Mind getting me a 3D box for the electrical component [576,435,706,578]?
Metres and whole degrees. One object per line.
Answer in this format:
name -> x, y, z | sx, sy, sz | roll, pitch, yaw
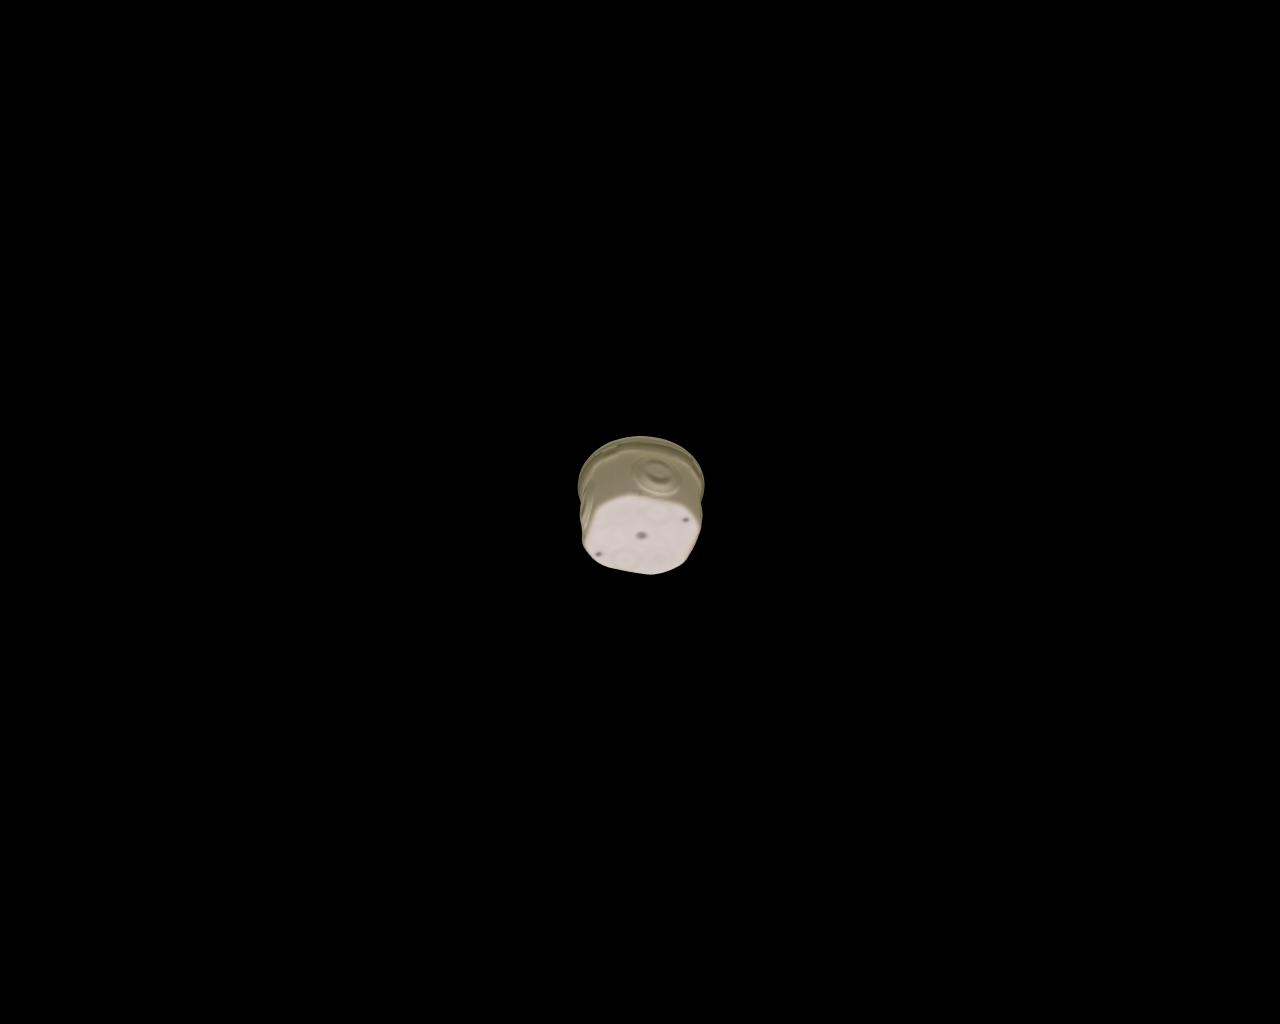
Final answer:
electrical component -> 0.001, -0.003, 0.650 | 0.080, 0.080, 0.051 | 0, 44, 0
